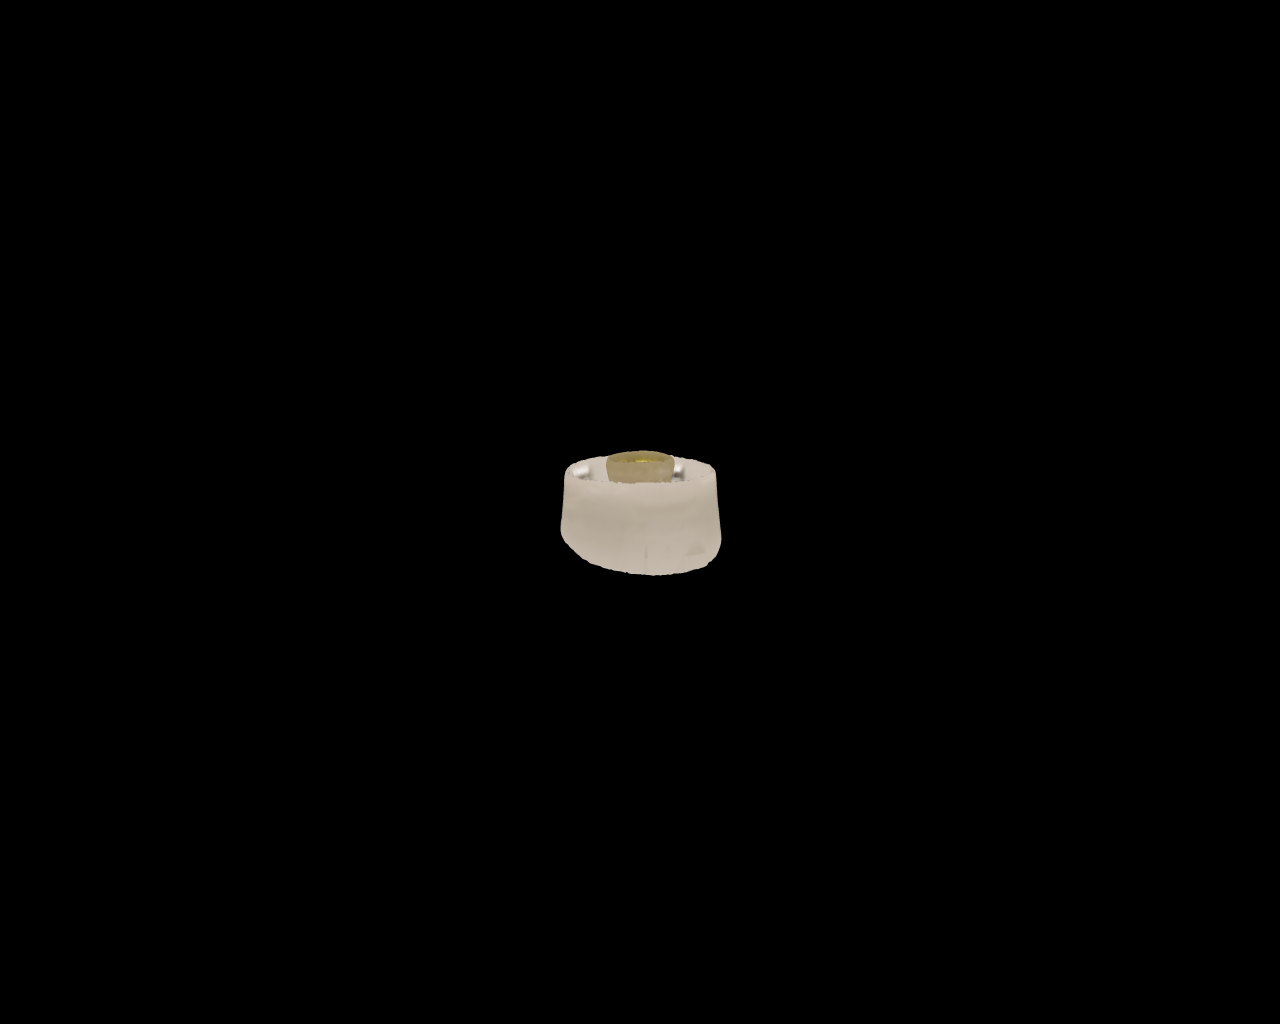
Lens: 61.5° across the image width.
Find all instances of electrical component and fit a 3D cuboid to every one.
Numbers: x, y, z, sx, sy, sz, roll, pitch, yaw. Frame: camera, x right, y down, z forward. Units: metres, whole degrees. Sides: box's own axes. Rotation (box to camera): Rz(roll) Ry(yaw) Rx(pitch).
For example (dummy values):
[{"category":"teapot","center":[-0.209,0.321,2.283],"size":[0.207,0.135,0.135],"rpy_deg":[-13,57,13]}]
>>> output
[{"category":"electrical component","center":[0.001,-0.003,0.650],"size":[0.099,0.064,0.099],"rpy_deg":[0,13,0]}]
